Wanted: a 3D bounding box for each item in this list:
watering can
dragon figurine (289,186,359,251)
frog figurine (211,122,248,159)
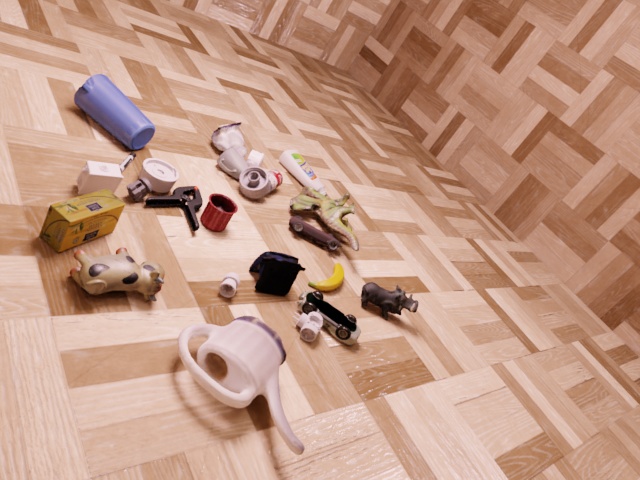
[{"bbox_3d":[-0.142,0.286,1.098,0.349,0.102,0.227,37,27,9],"label":"watering can"},{"bbox_3d":[0.006,-0.094,1.860,0.242,0.120,0.418,10,27,-11],"label":"dragon figurine"},{"bbox_3d":[-0.331,-0.350,1.928,0.138,0.122,0.159,-30,103,-69],"label":"frog figurine"}]
